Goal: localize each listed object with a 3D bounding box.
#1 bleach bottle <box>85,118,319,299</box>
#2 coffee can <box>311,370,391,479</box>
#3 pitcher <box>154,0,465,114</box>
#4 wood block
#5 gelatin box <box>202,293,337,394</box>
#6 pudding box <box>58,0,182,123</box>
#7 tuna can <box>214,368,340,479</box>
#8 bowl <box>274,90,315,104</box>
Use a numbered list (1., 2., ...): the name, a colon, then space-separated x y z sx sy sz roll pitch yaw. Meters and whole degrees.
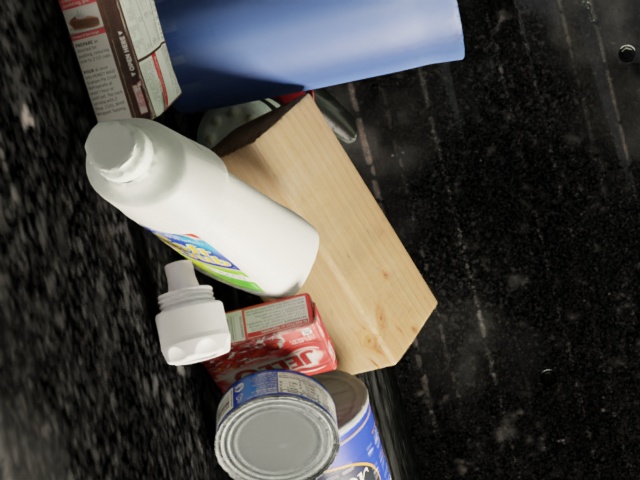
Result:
1. bleach bottle: -0.080 -0.023 0.658 0.068 0.103 0.250 -67 160 -6
2. coffee can: 0.004 0.189 0.843 0.103 0.103 0.140 -90 165 -67
3. pitcher: -0.011 -0.178 0.858 0.145 0.243 0.149 -96 171 -51
4. wood block: -0.005 0.001 0.856 0.206 0.091 0.090 57 42 -14
5. gelatin box: -0.038 0.076 0.763 0.073 0.089 0.030 68 10 -55
6. pudding box: -0.123 -0.121 0.672 0.113 0.039 0.090 -91 165 -74
7. tuna can: -0.030 0.131 0.736 0.034 0.086 0.086 -97 171 -58
8. bowl: -0.044 -0.131 1.037 0.162 0.055 0.162 174 -90 -81
